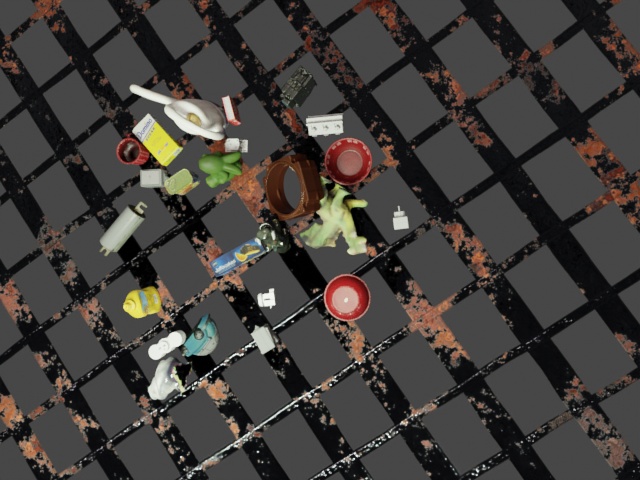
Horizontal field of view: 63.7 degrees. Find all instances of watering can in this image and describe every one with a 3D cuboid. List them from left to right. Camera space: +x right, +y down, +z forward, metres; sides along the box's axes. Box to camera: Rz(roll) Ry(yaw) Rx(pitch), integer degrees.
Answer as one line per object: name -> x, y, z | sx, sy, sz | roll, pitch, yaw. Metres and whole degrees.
watering can -> -0.456, -0.443, 1.761 | 0.349, 0.227, 0.102 | 33, 113, 9

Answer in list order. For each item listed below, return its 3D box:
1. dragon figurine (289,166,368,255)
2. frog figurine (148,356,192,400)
dragon figurine -> 0.005, -0.088, 1.744 | 0.413, 0.122, 0.241 | 32, 101, 21
frog figurine -> -0.548, 0.487, 1.805 | 0.158, 0.120, 0.140 | -21, 53, 17
